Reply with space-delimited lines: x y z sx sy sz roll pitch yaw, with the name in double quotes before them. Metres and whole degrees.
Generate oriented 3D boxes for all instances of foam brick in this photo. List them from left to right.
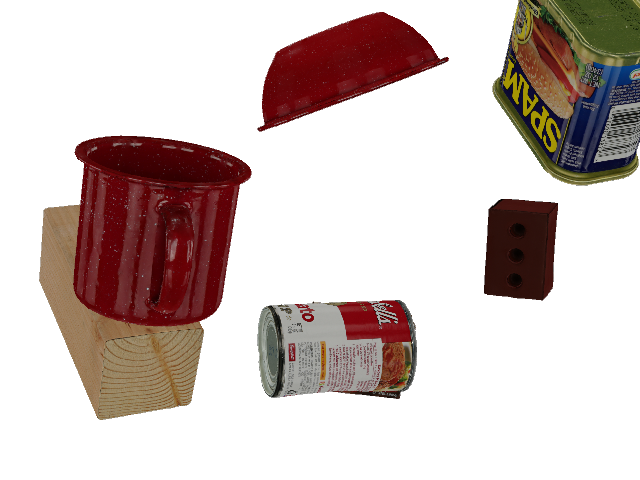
"foam brick" 0.172 0.007 0.916 0.053 0.078 0.051 5 15 20

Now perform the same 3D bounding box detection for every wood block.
"wood block" -0.190 0.058 0.991 0.090 0.091 0.206 -5 36 -28

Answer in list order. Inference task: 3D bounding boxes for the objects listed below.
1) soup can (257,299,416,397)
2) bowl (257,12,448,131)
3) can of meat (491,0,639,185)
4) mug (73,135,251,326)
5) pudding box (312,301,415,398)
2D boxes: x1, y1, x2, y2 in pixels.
"soup can" 0.010 0.079 0.776 0.102 0.068 0.069 -1 0 -16
"bowl" 0.016 -0.139 0.846 0.162 0.055 0.162 -20 7 2
"can of meat" 0.142 -0.096 0.588 0.057 0.084 0.102 -10 47 -15
"mug" -0.085 -0.001 0.563 0.093 0.081 0.117 3 19 -22
"pudding box" 0.038 0.118 1.145 0.113 0.090 0.039 7 24 -8
